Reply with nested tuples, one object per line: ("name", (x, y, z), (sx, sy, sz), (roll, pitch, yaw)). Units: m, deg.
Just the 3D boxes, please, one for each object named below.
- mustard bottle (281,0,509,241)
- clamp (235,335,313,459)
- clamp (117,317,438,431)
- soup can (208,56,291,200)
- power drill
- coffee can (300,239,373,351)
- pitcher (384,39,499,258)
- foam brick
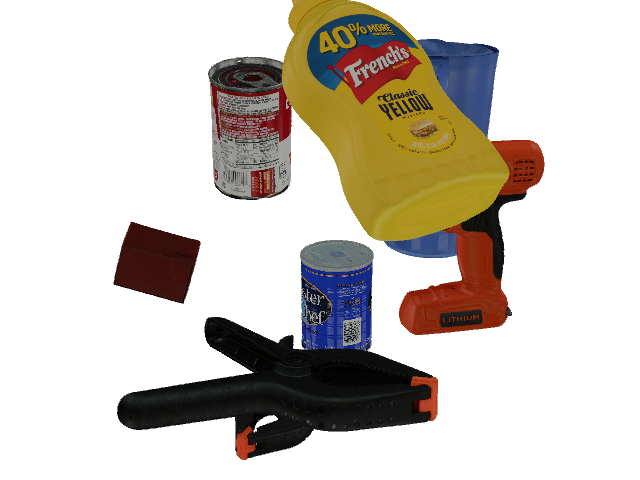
("mustard bottle", (0.030, -0.092, 0.667), (0.096, 0.192, 0.058), (-17, -28, -25))
("clamp", (-0.035, 0.151, 1.050), (0.120, 0.039, 0.171), (21, 33, 37))
("clamp", (-0.020, 0.097, 0.764), (0.210, 0.036, 0.164), (2, 19, 10))
("soup can", (-0.058, -0.093, 0.888), (0.068, 0.102, 0.068), (1, 31, -1))
("power drill", (0.116, -0.005, 1.009), (0.184, 0.188, 0.057), (-4, 26, -9))
("coffee can", (0.023, 0.082, 1.512), (0.103, 0.140, 0.103), (0, 22, 0))
("pitcher", (0.127, -0.105, 1.221), (0.149, 0.243, 0.145), (-10, 21, -32))
("foam brick", (-0.171, 0.023, 1.118), (0.078, 0.051, 0.053), (16, 29, -5))
